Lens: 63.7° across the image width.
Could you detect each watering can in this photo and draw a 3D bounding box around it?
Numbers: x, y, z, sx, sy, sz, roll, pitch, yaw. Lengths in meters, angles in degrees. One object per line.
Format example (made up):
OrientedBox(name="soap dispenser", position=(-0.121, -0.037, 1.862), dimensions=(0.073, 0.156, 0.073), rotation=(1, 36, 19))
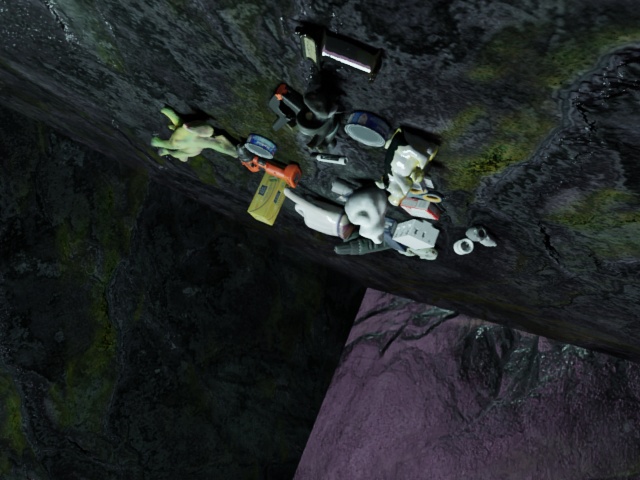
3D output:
OrientedBox(name="watering can", position=(0.006, -0.091, 1.812), dimensions=(0.225, 0.105, 0.343), rotation=(19, -9, 20))

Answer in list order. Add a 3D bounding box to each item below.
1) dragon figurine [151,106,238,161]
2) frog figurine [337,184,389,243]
OrientedBox(name="dragon figurine", position=(-0.365, -0.285, 1.570), dimensions=(0.243, 0.123, 0.407), rotation=(18, -8, 3))
OrientedBox(name="frog figurine", position=(0.138, -0.068, 1.412), dimensions=(0.121, 0.160, 0.138), rotation=(-29, -9, 40))
